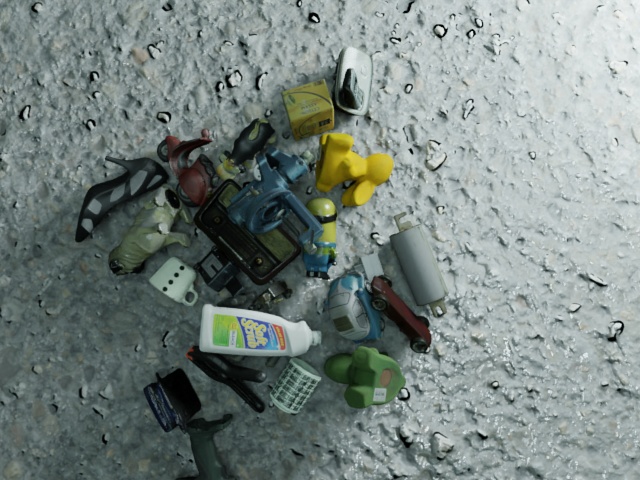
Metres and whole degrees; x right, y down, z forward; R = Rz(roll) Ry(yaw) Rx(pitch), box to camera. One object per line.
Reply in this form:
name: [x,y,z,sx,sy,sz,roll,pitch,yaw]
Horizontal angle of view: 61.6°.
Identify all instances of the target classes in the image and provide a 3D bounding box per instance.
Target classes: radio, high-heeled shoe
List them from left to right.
high-heeled shoe: [-0.457,-0.085,1.234,0.145,0.086,0.248,21,109,-29]
radio: [-0.164,-0.013,1.204,0.229,0.073,0.131,45,88,4]

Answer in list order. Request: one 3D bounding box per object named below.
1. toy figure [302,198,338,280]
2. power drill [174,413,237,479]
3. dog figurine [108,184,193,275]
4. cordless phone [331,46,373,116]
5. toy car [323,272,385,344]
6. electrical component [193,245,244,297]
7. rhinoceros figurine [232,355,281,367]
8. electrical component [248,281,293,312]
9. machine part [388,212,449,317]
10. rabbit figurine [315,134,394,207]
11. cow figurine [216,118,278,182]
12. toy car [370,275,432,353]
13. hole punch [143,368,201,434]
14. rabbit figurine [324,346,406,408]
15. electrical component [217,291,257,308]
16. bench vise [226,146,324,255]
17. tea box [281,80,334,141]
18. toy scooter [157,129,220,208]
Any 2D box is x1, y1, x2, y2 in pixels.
toy figure: [0.001,-0.003,1.192,0.082,0.089,0.180,6,86,-6]
power drill: [-0.218,0.496,1.189,0.232,0.086,0.207,-7,95,4]
dog figurine: [-0.398,-0.024,1.209,0.191,0.121,0.172,-23,47,21]
cordless phone: [0.066,-0.356,1.158,0.089,0.184,0.146,8,88,6]
toy car: [0.066,0.158,1.164,0.109,0.103,0.161,-21,92,34]
electrical component: [-0.219,0.077,1.190,0.075,0.047,0.119,-44,52,1]
rhinoceros figurine: [-0.161,0.213,1.195,0.190,0.073,0.112,17,90,2]
electrical component: [-0.105,0.128,1.190,0.078,0.102,0.045,-42,84,25]
machine part: [0.219,0.055,1.190,0.079,0.079,0.243,-22,88,1]
rabbit figurine: [0.081,-0.154,1.188,0.173,0.122,0.162,3,90,-17]
cow figurine: [-0.169,-0.199,1.201,0.068,0.098,0.167,40,89,-4]
toy car: [0.171,0.160,1.159,0.053,0.089,0.202,-34,110,32]
hole punch: [-0.338,0.357,1.178,0.092,0.116,0.142,-26,87,8]
rabbit figurine: [0.090,0.277,1.159,0.159,0.170,0.121,4,90,-40]
electrical component: [-0.189,0.136,1.203,0.094,0.063,0.021,-17,89,2]
bench vise: [-0.067,-0.074,1.113,0.224,0.128,0.241,-35,66,-14]
tea box: [-0.024,-0.277,1.164,0.098,0.169,0.068,-17,86,2]
toy scooter: [-0.280,-0.172,1.204,0.135,0.075,0.184,-33,82,20]
